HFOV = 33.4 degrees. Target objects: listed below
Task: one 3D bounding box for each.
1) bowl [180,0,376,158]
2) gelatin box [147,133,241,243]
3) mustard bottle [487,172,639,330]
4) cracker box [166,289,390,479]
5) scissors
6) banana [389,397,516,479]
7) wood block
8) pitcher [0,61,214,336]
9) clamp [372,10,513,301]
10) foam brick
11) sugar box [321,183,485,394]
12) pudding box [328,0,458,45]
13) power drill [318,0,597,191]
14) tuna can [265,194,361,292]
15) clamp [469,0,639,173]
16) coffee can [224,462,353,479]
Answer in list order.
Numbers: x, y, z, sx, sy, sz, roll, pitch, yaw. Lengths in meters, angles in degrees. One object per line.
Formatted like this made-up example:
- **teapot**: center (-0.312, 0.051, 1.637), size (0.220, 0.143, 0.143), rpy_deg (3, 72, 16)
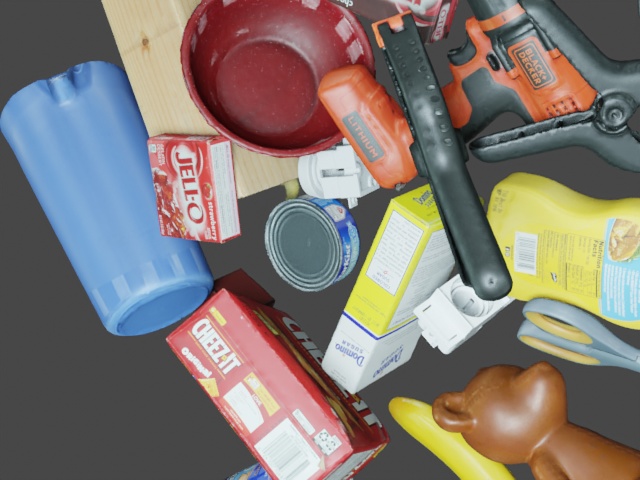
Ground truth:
- **bowl**: center (-0.038, -0.137, 0.883), size (0.162, 0.162, 0.055), rpy_deg (60, 161, 6)
- **gelatin box**: center (-0.107, -0.045, 0.905), size (0.073, 0.030, 0.089), rpy_deg (6, 109, 37)
- **mustard bottle**: center (0.216, 0.014, 0.773), size (0.192, 0.058, 0.096), rpy_deg (15, 119, 34)
- **cracker box**: center (-0.026, 0.130, 0.906), size (0.072, 0.213, 0.164), rpy_deg (-41, 76, 3)
- **scissors**: center (0.233, 0.082, 0.780), size (0.202, 0.016, 0.096), rpy_deg (11, 156, 37)
- **banana**: center (0.134, 0.208, 0.917), size (0.070, 0.037, 0.198), rpy_deg (-43, 77, 37)
- **wood block**: center (-0.103, -0.135, 0.953), size (0.091, 0.090, 0.206), rpy_deg (-15, 95, 41)
- **pitcher**: center (-0.195, -0.033, 1.012), size (0.145, 0.149, 0.243), rpy_deg (-39, 69, 30)
- **clamp**: center (0.084, -0.054, 0.743), size (0.036, 0.164, 0.210), rpy_deg (-19, 82, 3)
- **foam brick**: center (-0.089, 0.078, 1.038), size (0.053, 0.051, 0.078), rpy_deg (41, 126, 19)
- **sugar box**: center (0.066, 0.037, 0.876), size (0.048, 0.093, 0.176), rpy_deg (39, 125, 22)
- **pudding box**: center (0.059, -0.215, 0.831), size (0.114, 0.039, 0.090), rpy_deg (30, 121, 26)
- **power drill**: center (0.092, -0.130, 0.789), size (0.188, 0.057, 0.184), rpy_deg (-24, 107, 36)
- **tuna can**: center (-0.006, 0.001, 0.959), size (0.086, 0.033, 0.086), rpy_deg (13, 113, 34)
- **clamp**: center (0.189, -0.083, 0.727), size (0.171, 0.039, 0.120), rpy_deg (24, 123, -2)
- **coffee can**: center (-0.046, 0.265, 1.034), size (0.141, 0.102, 0.103), rpy_deg (-34, 83, 40)
